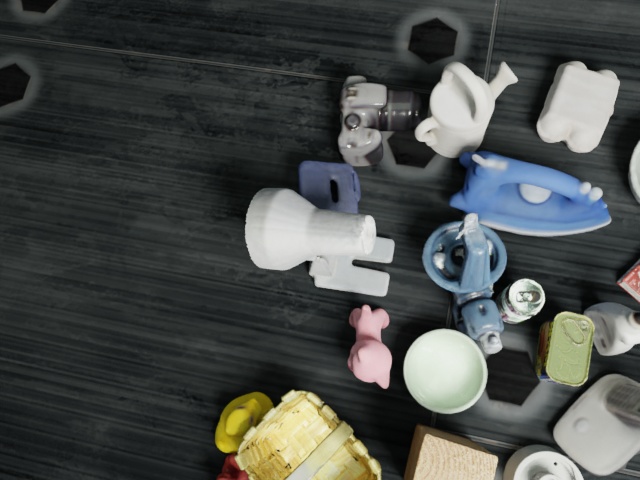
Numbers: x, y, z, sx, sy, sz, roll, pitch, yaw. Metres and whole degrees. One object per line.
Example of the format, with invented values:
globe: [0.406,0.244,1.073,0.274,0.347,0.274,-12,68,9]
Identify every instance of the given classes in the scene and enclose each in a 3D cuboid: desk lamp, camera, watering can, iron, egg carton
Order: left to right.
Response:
desk lamp: [0.008,0.003,0.861,0.203,0.214,0.118,8,77,8]
camera: [0.101,-0.208,0.964,0.136,0.101,0.143,2,76,7]
watering can: [0.227,-0.218,0.905,0.100,0.194,0.173,35,82,13]
iron: [0.339,-0.079,0.885,0.258,0.141,0.119,13,78,9]
egg carton: [0.427,-0.221,0.949,0.107,0.069,0.150,21,79,11]

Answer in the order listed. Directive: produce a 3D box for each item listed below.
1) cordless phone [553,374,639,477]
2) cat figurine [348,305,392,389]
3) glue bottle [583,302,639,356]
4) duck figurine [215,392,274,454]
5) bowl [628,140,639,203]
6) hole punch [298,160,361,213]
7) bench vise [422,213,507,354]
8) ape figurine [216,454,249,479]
cordless phone: [0.408,0.252,0.771,0.094,0.185,0.147,43,84,14]
cat figurine: [0.074,0.160,0.864,0.067,0.118,0.128,-4,75,5]
glue bottle: [0.427,0.120,0.809,0.037,0.173,0.078,-15,74,2]
duck figurine: [-0.121,0.279,0.871,0.077,0.086,0.104,43,84,14]
bowl: [0.561,-0.095,0.901,0.167,0.075,0.167,-1,76,6]
hole punch: [0.016,-0.078,0.945,0.101,0.091,0.108,-7,75,4]
bench vise: [0.231,0.049,0.823,0.121,0.220,0.207,-33,75,-3]
ape figurine: [-0.131,0.362,0.848,0.076,0.092,0.078,40,83,14]
